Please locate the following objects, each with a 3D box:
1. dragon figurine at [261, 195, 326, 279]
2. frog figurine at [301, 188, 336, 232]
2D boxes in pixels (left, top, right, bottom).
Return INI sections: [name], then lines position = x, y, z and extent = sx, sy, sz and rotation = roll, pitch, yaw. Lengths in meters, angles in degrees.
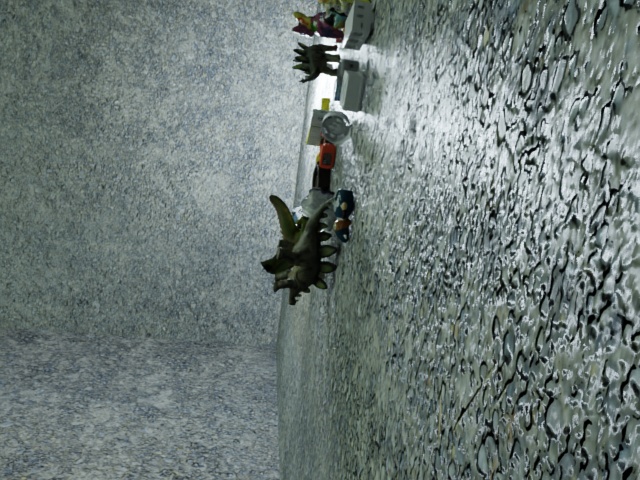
[dragon figurine]
position = -0.101, 0.024, 1.763
extent = 0.405, 0.242, 0.124
rotation = 35, 5, -39
[frog figurine]
position = 0.005, -0.089, 1.766
extent = 0.122, 0.162, 0.136
rotation = -23, -27, 19
